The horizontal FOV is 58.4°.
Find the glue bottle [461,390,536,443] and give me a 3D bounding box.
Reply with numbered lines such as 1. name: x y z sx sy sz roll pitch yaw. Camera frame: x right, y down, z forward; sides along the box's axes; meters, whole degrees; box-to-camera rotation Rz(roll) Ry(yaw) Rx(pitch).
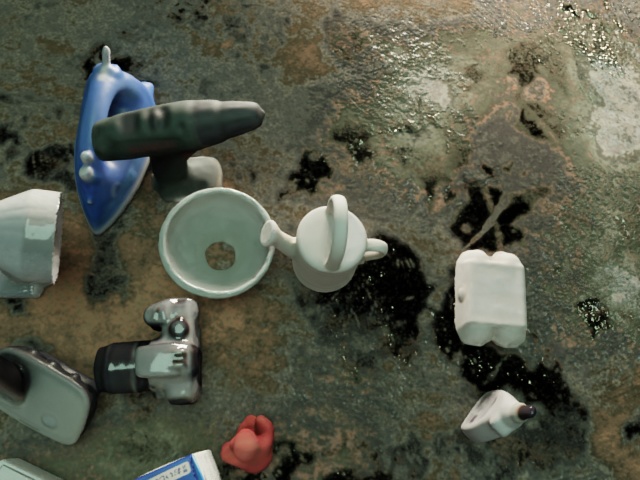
1. glue bottle: 0.245 0.234 0.763 0.037 0.173 0.078 42 72 9

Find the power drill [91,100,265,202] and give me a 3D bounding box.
1. power drill: -0.193 -0.129 0.821 0.230 0.208 0.075 -6 72 -8

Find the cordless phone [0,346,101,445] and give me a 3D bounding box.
1. cordless phone: -0.361 0.187 0.708 0.147 0.185 0.094 25 71 3

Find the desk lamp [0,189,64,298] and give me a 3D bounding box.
1. desk lamp: -0.417 0.010 0.747 0.203 0.213 0.118 -1 71 -6

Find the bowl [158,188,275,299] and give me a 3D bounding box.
1. bowl: -0.149 0.012 0.849 0.167 0.074 0.167 2 71 -5

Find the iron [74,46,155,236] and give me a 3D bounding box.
1. iron: -0.321 -0.149 0.850 0.118 0.141 0.258 5 71 -4

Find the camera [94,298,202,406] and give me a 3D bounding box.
1. camera: -0.232 0.153 0.778 0.137 0.101 0.143 -3 72 -7

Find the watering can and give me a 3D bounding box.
1. watering can: 0.007 0.005 0.805 0.173 0.194 0.101 -16 73 -11

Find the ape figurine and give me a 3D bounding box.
1. ape figurine: -0.095 0.272 0.757 0.078 0.092 0.076 -18 74 -11

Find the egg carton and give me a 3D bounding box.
1. egg carton: 0.256 0.088 0.869 0.107 0.069 0.150 5 71 -4
